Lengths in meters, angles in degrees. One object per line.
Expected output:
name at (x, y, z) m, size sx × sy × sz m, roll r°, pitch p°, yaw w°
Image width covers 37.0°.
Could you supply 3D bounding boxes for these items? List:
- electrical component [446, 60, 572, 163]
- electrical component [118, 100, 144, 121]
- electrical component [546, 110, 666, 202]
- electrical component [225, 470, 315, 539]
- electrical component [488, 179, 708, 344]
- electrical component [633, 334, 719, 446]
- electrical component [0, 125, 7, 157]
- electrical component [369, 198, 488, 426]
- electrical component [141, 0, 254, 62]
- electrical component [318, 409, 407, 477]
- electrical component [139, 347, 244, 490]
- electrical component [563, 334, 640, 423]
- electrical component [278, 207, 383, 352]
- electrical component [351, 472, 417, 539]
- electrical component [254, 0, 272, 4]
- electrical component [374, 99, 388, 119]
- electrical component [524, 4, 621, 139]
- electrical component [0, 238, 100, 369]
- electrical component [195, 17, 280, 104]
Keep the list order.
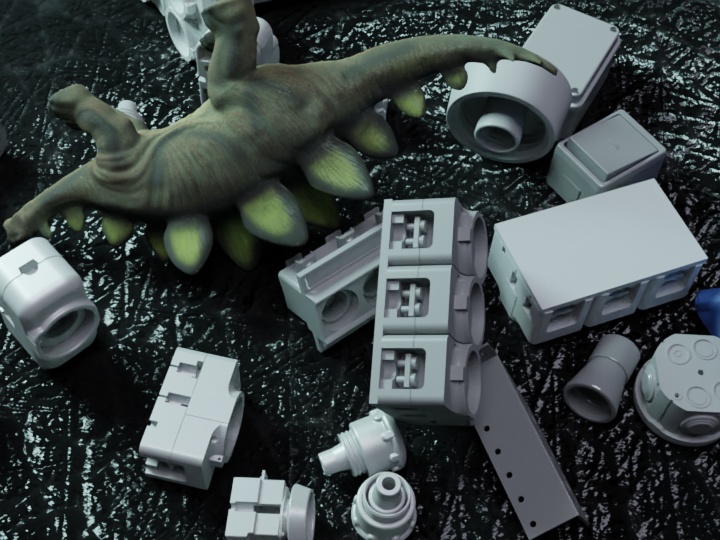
electrical component at (0.129, -0.139, 0.956) m, size 0.108 × 0.108 × 0.060 m, roll 16°, pitch 62°, yaw 8°
electrical component at (-0.211, -0.124, 0.963) m, size 0.043 × 0.043 × 0.062 m, roll 1°, pitch 54°, yaw -3°
electrical component at (0.224, -0.097, 0.956) m, size 0.096 × 0.061 × 0.061 m, roll -29°, pitch 62°, yaw -21°
electrical component at (-0.062, 0.175, 0.763) m, size 0.055 × 0.048 × 0.066 m, roll 1°, pitch 55°, yaw 7°
electrical component at (0.193, -0.006, 0.891) m, size 0.150 × 0.061 × 0.089 m, roll -16°, pitch 58°, yaw -14°
electrical component at (0.257, 0.091, 0.834) m, size 0.080 × 0.051 × 0.080 m, roll 1°, pitch 55°, yaw -2°
electrical component at (-0.354, -0.083, 0.912) m, size 0.074 × 0.052 × 0.138 m, roll 33°, pitch 50°, yaw 17°
electrical component at (0.055, 0.032, 0.783) m, size 0.062 × 0.089 × 0.150 m, roll -1°, pitch 72°, yaw 19°
electrical component at (-0.173, -0.288, 1.040) m, size 0.060 × 0.105 × 0.186 m, roll -26°, pitch 61°, yaw -19°
electrical component at (0.001, 0.133, 0.797) m, size 0.062 × 0.048 × 0.048 m, roll -20°, pitch 59°, yaw -8°
electrical component at (-0.121, 0.111, 0.801) m, size 0.056 × 0.050 × 0.089 m, roll 12°, pitch 55°, yaw 5°
electrical component at (0.193, 0.082, 0.844) m, size 0.044 × 0.044 × 0.065 m, roll 28°, pitch 54°, yaw 16°
electrical component at (0.000, 0.000, 0.875) m, size 0.121 × 0.078 × 0.063 m, roll -32°, pitch 41°, yaw -22°
electrical component at (0.019, 0.164, 0.764) m, size 0.048 × 0.062 × 0.048 m, roll 1°, pitch 55°, yaw -2°
electrical component at (-0.074, -0.317, 1.091) m, size 0.121 × 0.063 × 0.078 m, roll -15°, pitch 58°, yaw -13°
electrical component at (-0.003, -0.159, 0.990) m, size 0.066 × 0.055 × 0.048 m, roll -24°, pitch 60°, yaw -18°
electrical component at (0.190, -0.190, 1.021) m, size 0.078 × 0.057 × 0.113 m, roll 26°, pitch 58°, yaw 14°
electrical component at (-0.240, 0.030, 0.823) m, size 0.054 × 0.095 × 0.059 m, roll -36°, pitch 65°, yaw -24°
electrical component at (-0.110, -0.186, 0.979) m, size 0.054 × 0.095 × 0.059 m, roll 21°, pitch 57°, yaw 11°
